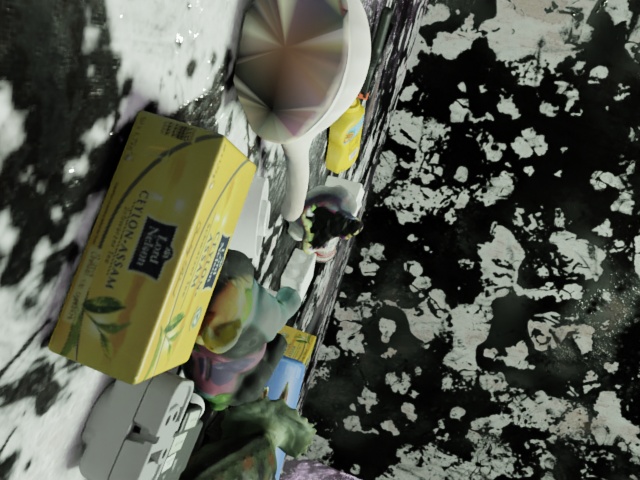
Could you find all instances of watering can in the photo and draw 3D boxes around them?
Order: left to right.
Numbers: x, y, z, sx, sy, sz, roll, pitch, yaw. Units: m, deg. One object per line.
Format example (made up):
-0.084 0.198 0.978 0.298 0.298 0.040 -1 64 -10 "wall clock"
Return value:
-0.015 -0.152 0.561 0.104 0.342 0.227 18 21 9 "watering can"

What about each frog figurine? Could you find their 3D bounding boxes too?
0.003 -0.049 0.971 0.122 0.137 0.161 44 8 -15 "frog figurine"
